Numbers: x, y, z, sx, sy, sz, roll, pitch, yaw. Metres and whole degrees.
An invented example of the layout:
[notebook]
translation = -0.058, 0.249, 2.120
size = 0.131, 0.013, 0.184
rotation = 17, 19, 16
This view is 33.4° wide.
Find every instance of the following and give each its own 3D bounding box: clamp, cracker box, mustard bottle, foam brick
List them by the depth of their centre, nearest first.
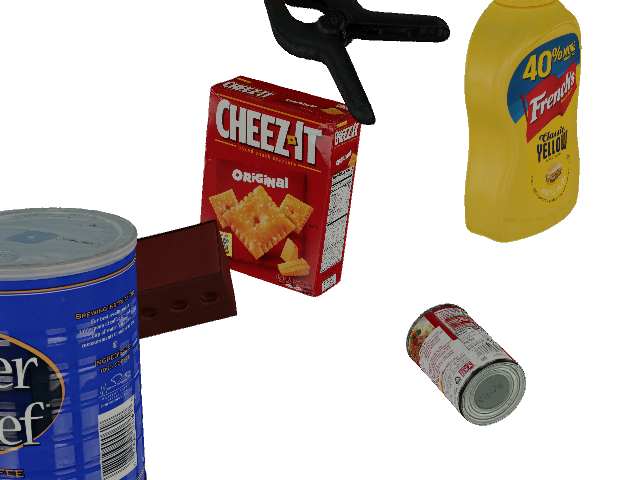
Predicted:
[mustard bottle]
translation = 0.137, -0.101, 0.718
size = 0.096, 0.192, 0.058
rotation = -25, 33, -34
[foam brick]
translation = -0.103, 0.028, 0.757
size = 0.078, 0.051, 0.053
rotation = -14, -42, 0
[clamp]
translation = 0.025, -0.186, 0.933
size = 0.120, 0.171, 0.039
rotation = -39, -21, -19
[cracker box]
translation = -0.050, -0.060, 1.205
size = 0.164, 0.214, 0.072
rotation = 18, 27, 24

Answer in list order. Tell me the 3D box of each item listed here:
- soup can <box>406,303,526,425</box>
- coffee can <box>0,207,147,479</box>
[soup can]
translation = 0.130, 0.110, 0.957
size = 0.068, 0.068, 0.102
rotation = 0, 25, -25
[coffee can]
translation = -0.142, 0.063, 0.542
size = 0.103, 0.140, 0.103
rotation = 0, 17, 0
